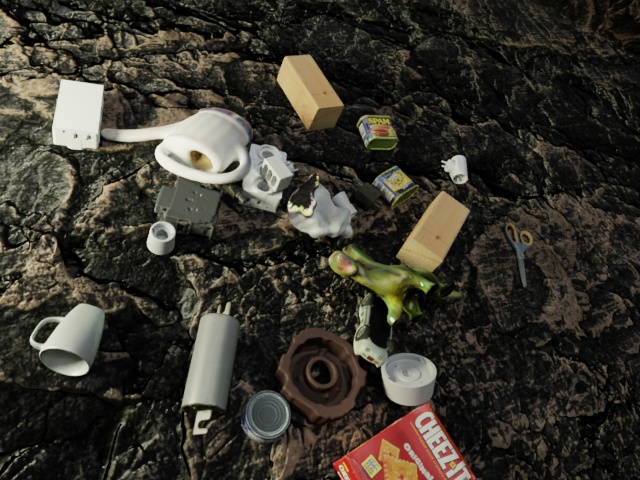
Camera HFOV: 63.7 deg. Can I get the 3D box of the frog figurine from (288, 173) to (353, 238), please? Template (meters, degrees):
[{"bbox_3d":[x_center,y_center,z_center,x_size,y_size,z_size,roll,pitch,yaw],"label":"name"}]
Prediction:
[{"bbox_3d":[0.004,-0.061,1.218,0.157,0.121,0.141,40,29,-40],"label":"frog figurine"}]

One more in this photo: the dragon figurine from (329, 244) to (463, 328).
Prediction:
[{"bbox_3d":[0.158,0.072,1.141,0.246,0.121,0.409,40,16,29],"label":"dragon figurine"}]

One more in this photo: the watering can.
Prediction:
[{"bbox_3d":[-0.305,-0.236,1.197,0.349,0.101,0.229,23,45,10],"label":"watering can"}]
